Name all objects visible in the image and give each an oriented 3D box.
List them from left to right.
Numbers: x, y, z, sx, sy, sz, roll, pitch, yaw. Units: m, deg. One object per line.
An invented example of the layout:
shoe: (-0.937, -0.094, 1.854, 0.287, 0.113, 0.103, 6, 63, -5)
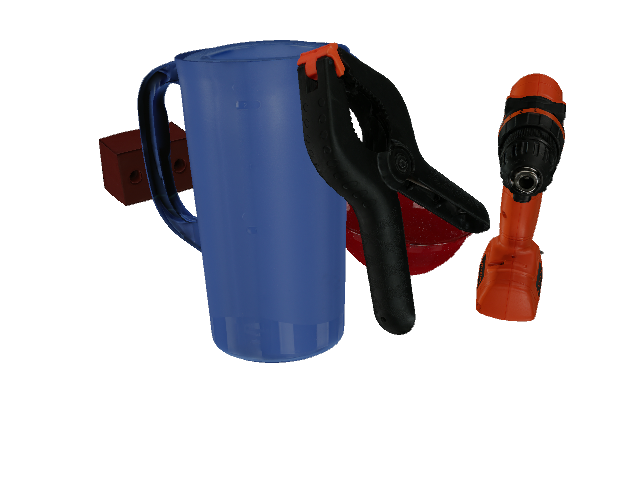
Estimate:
foam brick: (-0.161, -0.073, 1.001, 0.078, 0.053, 0.051, -18, 31, -25)
pitcher: (-0.049, -0.034, 0.839, 0.144, 0.243, 0.149, -10, 18, -26)
clamp: (0.034, -0.032, 0.631, 0.039, 0.171, 0.120, -18, 31, 42)
bowl: (0.083, -0.007, 1.135, 0.162, 0.055, 0.162, 4, 25, -2)
power drill: (0.169, -0.028, 0.897, 0.057, 0.188, 0.184, 10, 31, 11)
